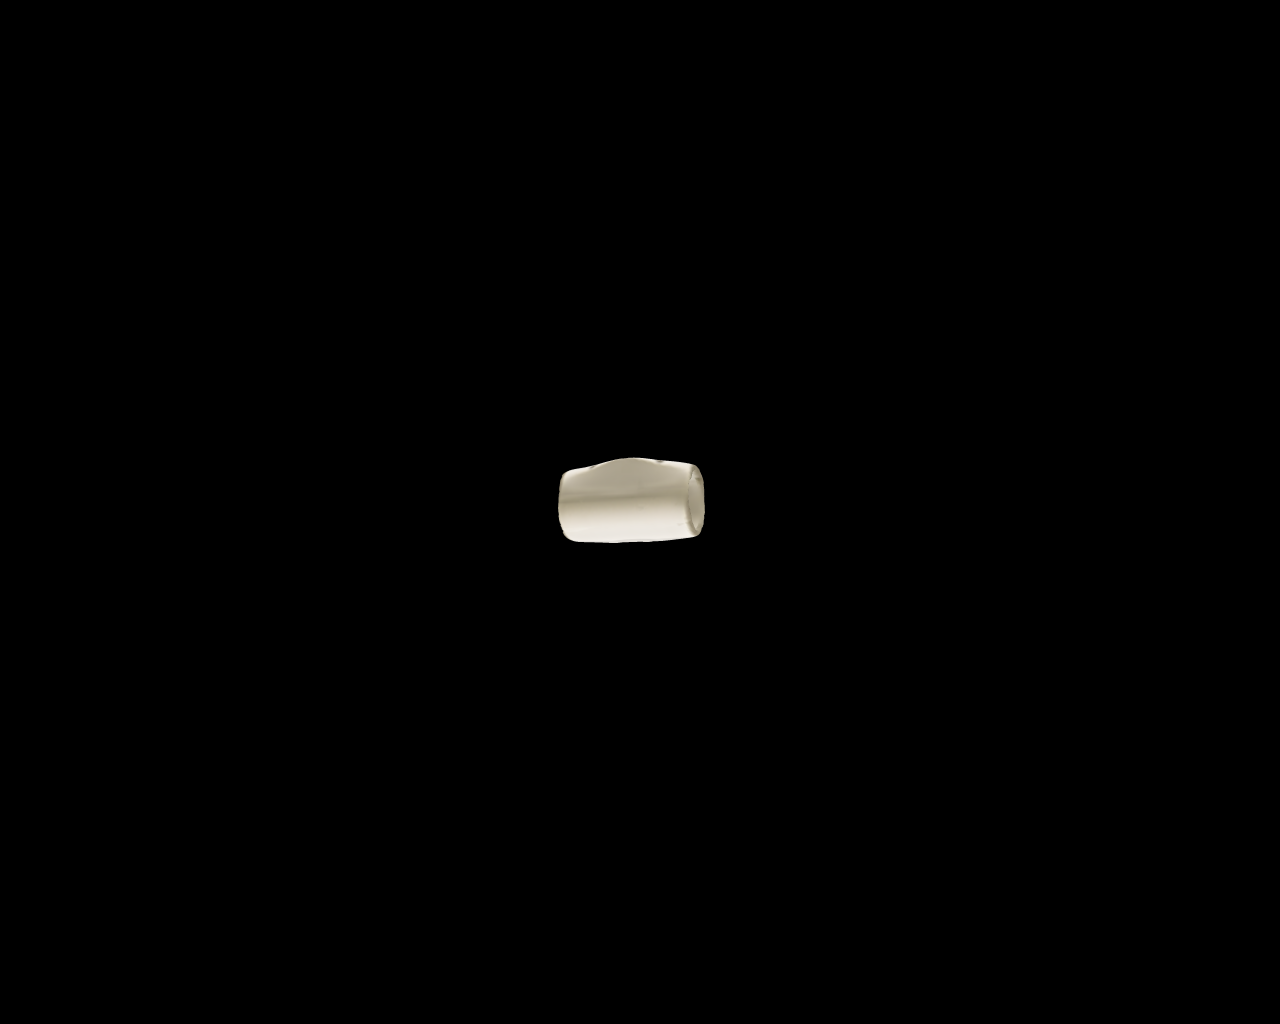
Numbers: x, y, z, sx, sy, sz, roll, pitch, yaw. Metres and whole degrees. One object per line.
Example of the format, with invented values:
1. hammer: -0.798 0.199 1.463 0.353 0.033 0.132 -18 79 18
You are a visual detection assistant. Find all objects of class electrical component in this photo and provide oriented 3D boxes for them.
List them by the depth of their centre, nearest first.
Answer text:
1. electrical component: 0.001 -0.003 0.650 0.077 0.043 0.079 -3 -11 16
